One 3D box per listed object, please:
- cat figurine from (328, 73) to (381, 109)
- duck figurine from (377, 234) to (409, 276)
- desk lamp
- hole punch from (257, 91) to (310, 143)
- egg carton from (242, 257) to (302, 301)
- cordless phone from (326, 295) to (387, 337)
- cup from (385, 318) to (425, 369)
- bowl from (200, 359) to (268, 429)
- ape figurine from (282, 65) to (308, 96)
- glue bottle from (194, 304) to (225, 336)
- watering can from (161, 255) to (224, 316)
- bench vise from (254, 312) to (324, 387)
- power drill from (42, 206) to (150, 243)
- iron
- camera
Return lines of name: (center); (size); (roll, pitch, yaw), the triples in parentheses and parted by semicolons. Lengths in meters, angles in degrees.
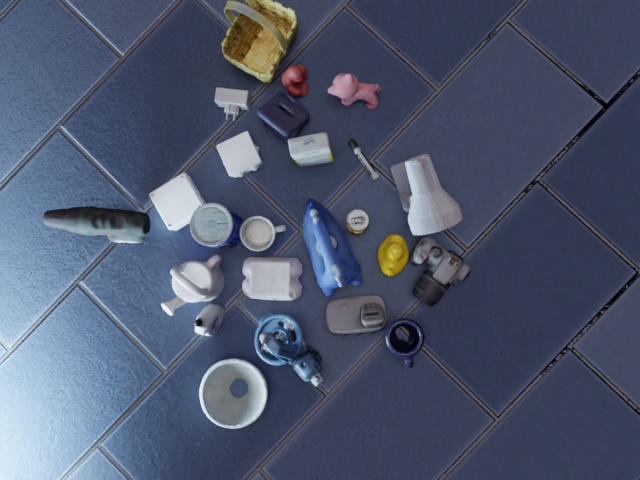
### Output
cat figurine: (0.086, -0.375, 1.412); (0.127, 0.118, 0.067); (6, 86, 5)
duck figurine: (0.179, 0.035, 1.394); (0.077, 0.086, 0.105); (12, 87, 5)
desk lamp: (0.240, -0.109, 1.336); (0.118, 0.213, 0.203); (-19, 85, 3)
hole punch: (-0.090, -0.314, 1.433); (0.108, 0.091, 0.101); (40, 90, 6)
egg carton: (-0.118, 0.096, 1.418); (0.150, 0.069, 0.107); (0, 86, 4)
cordless phone: (0.085, 0.181, 1.341); (0.147, 0.185, 0.094); (-9, 85, 3)
cup: (0.204, 0.244, 1.374); (0.091, 0.095, 0.118); (-12, 85, 3)
bowl: (-0.204, 0.370, 1.403); (0.167, 0.075, 0.167); (0, 86, 4)
ape figurine: (-0.061, -0.408, 1.437); (0.076, 0.092, 0.078); (34, 89, 6)
glue bottle: (-0.272, 0.195, 1.370); (0.037, 0.173, 0.078); (17, 87, 5)
watering can: (-0.303, 0.107, 1.367); (0.101, 0.194, 0.173); (20, 88, 5)
bench vise: (-0.066, 0.250, 1.329); (0.207, 0.220, 0.121); (28, 88, 6)
power drill: (-0.511, -0.037, 1.384); (0.229, 0.208, 0.076); (1, 86, 4)
iron: (0.013, 0.005, 1.379); (0.118, 0.141, 0.258); (-22, 85, 2)
camera: (0.271, 0.080, 1.377); (0.143, 0.101, 0.137); (35, 89, 6)
